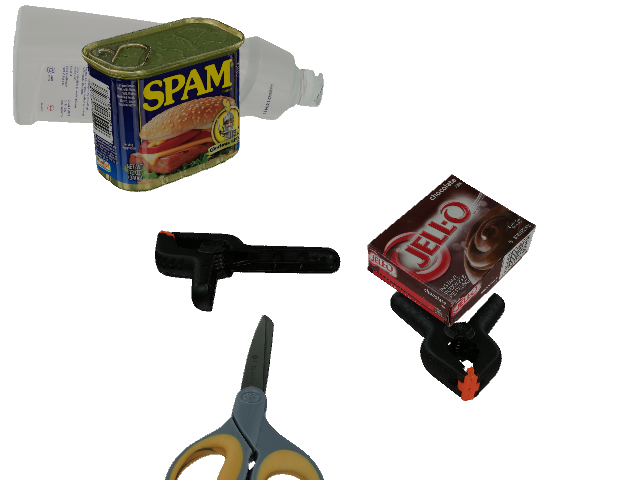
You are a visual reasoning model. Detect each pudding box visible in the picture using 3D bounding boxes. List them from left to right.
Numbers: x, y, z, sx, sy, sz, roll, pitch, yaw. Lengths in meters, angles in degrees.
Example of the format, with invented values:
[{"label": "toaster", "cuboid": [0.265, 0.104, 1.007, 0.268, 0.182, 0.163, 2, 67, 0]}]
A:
[{"label": "pudding box", "cuboid": [0.107, 0.006, 0.879, 0.090, 0.039, 0.113, 35, 56, 27]}]

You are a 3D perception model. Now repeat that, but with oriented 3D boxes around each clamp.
[{"label": "clamp", "cuboid": [-0.108, 0.023, 1.057, 0.210, 0.036, 0.164, 12, 21, 43]}, {"label": "clamp", "cuboid": [0.146, 0.098, 1.072, 0.120, 0.039, 0.171, -7, 32, -8]}]

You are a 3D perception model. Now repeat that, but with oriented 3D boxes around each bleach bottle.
[{"label": "bleach bottle", "cuboid": [-0.124, -0.134, 0.889, 0.250, 0.068, 0.103, 5, -33, -12]}]

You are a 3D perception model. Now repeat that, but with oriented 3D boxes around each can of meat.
[{"label": "can of meat", "cuboid": [-0.098, -0.088, 0.685, 0.101, 0.084, 0.058, -24, 40, -36]}]

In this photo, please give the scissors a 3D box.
[{"label": "scissors", "cuboid": [-0.026, 0.106, 0.629, 0.096, 0.016, 0.201, 13, 31, 14]}]
